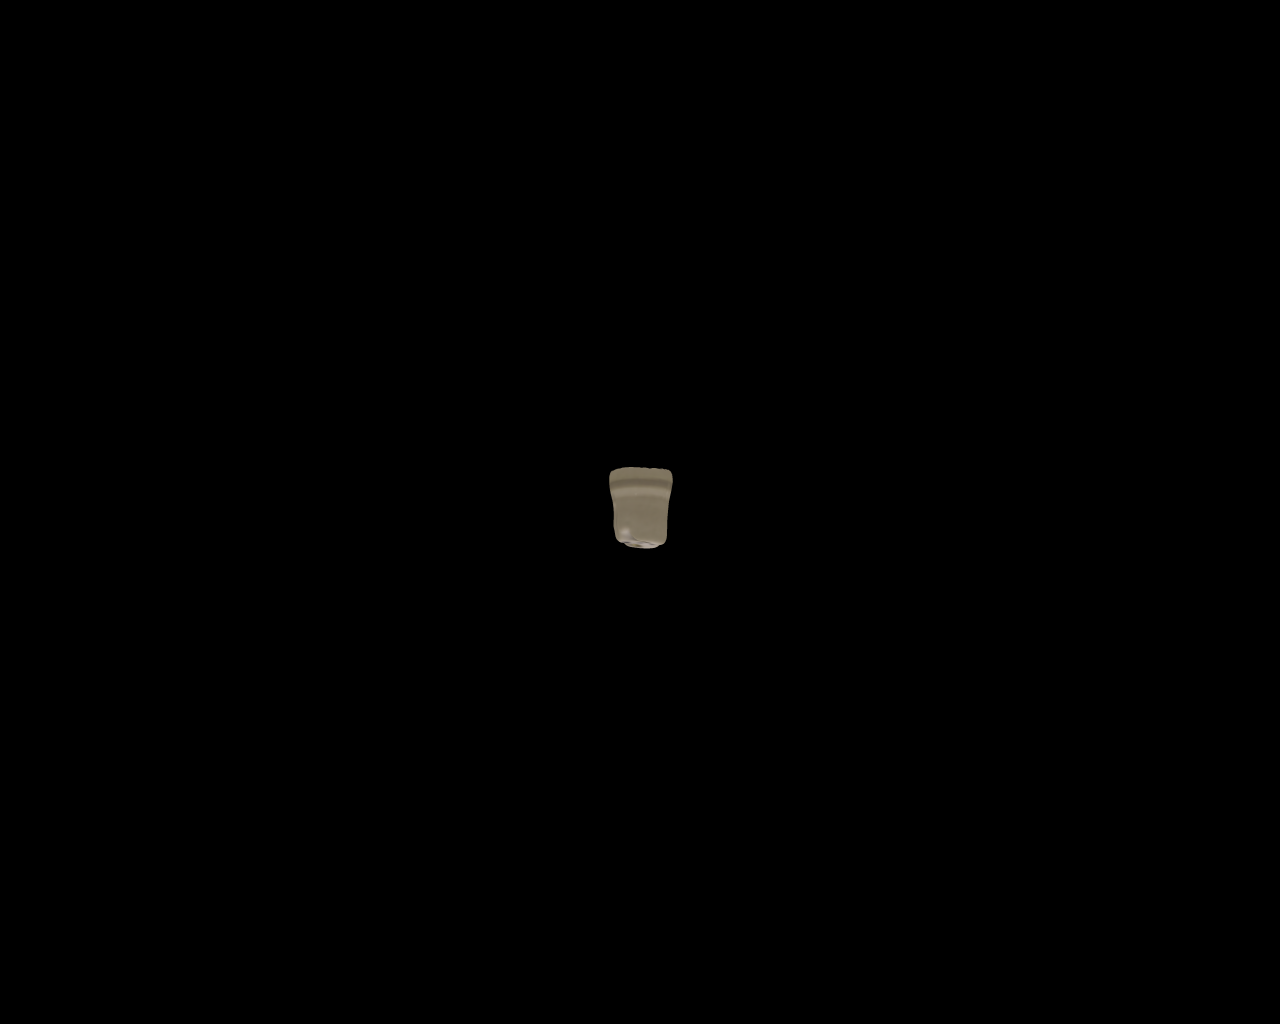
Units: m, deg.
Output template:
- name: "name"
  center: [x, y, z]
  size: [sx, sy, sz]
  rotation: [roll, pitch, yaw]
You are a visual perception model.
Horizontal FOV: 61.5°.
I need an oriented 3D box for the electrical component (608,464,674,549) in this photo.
- name: "electrical component"
  center: [0.001, -0.003, 0.650]
  size: [0.040, 0.046, 0.040]
  rotation: [0, -9, 0]
